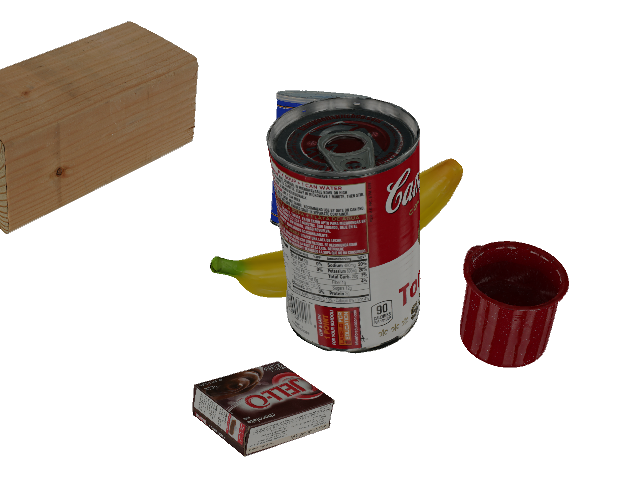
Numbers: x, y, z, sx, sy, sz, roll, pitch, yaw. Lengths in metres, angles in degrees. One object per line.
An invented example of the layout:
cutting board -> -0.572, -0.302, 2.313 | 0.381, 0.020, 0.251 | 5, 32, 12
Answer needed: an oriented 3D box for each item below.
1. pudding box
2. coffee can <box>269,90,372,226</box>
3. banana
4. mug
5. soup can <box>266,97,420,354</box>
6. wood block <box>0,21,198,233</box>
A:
pudding box -> -0.057, 0.165, 1.058 | 0.113, 0.039, 0.090 | -13, 29, -40
coffee can -> 0.000, -0.086, 1.147 | 0.103, 0.140, 0.103 | 4, 12, -1
banana -> 0.020, 0.000, 0.798 | 0.198, 0.037, 0.069 | -24, -24, 5
mug -> 0.165, 0.054, 0.974 | 0.093, 0.081, 0.117 | -17, 43, -22
soup can -> 0.013, -0.006, 0.498 | 0.068, 0.102, 0.068 | -3, 35, 2
wood block -> -0.208, -0.101, 0.897 | 0.090, 0.091, 0.205 | 31, 43, 26
